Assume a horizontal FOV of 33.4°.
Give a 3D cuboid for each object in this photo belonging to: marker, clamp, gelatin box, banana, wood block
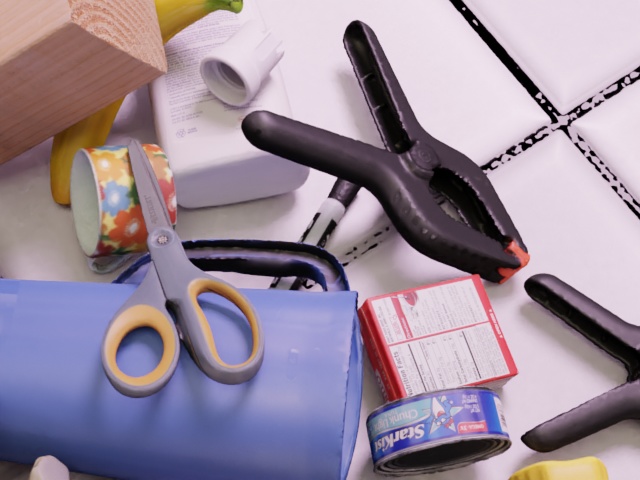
[{"bbox_3d":[-0.005,0.001,0.734,0.020,0.020,0.121,28,70,10],"label":"marker"},{"bbox_3d":[0.052,-0.045,0.714,0.210,0.036,0.164,48,45,2],"label":"clamp"},{"bbox_3d":[0.207,0.095,0.690,0.171,0.039,0.120,14,70,4],"label":"clamp"},{"bbox_3d":[0.074,0.067,0.693,0.089,0.030,0.073,-11,68,-23],"label":"gelatin box"},{"bbox_3d":[-0.134,-0.112,0.722,0.198,0.037,0.070,-46,52,22],"label":"banana"},{"bbox_3d":[-0.211,-0.114,0.688,0.206,0.090,0.091,-24,67,24],"label":"wood block"}]

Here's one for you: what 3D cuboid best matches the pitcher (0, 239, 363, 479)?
[{"bbox_3d":[-0.095,0.078,0.650,0.243,0.149,0.145,5,102,4],"label":"pitcher"}]

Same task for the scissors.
[{"bbox_3d":[-0.104,0.016,0.613,0.096,0.016,0.202,-27,51,-19],"label":"scissors"}]

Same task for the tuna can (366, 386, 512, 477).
[{"bbox_3d":[0.072,0.118,0.653,0.086,0.086,0.034,-9,67,-5],"label":"tuna can"}]

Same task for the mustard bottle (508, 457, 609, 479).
[{"bbox_3d":[0.149,0.226,0.605,0.058,0.096,0.191,-5,69,-4],"label":"mustard bottle"}]

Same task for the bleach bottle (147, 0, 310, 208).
[{"bbox_3d":[-0.078,-0.151,0.771,0.102,0.068,0.251,-10,67,-2],"label":"bleach bottle"}]
